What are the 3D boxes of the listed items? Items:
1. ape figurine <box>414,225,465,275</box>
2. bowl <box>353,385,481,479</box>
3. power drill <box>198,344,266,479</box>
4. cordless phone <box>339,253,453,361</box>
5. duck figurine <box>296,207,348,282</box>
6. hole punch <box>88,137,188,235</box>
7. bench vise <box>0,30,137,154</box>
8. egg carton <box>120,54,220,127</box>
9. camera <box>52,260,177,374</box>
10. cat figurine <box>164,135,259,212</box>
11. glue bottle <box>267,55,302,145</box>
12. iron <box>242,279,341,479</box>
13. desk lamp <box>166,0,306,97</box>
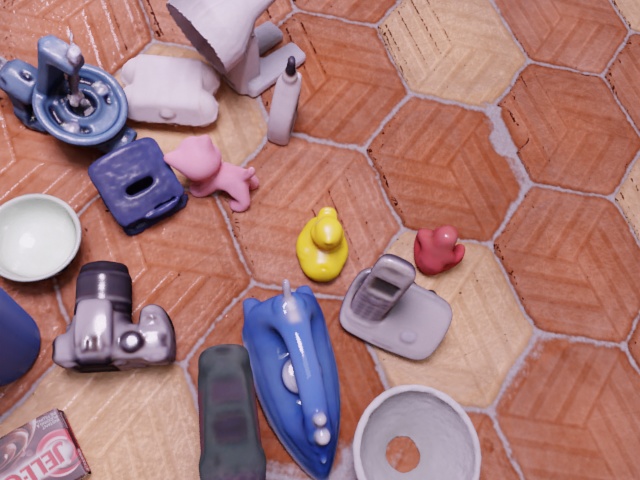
[{"bbox_3d":[0.178,0.008,0.844,0.077,0.092,0.076,42,69,8],"label":"ape figurine"},{"bbox_3d":[0.117,0.276,0.742,0.167,0.074,0.167,3,69,-8],"label":"bowl"},{"bbox_3d":[-0.098,0.241,0.647,0.076,0.208,0.229,-6,70,-11],"label":"power drill"},{"bbox_3d":[0.111,0.084,0.754,0.147,0.185,0.094,22,68,0],"label":"cordless phone"},{"bbox_3d":[0.008,0.003,0.821,0.077,0.086,0.104,6,69,-7],"label":"duck figurine"},{"bbox_3d":[-0.252,-0.076,0.805,0.109,0.091,0.101,-33,78,-19],"label":"hole punch"},{"bbox_3d":[-0.360,-0.199,0.764,0.207,0.219,0.121,9,68,-6],"label":"bench vise"},{"bbox_3d":[-0.230,-0.225,0.877,0.150,0.069,0.107,2,69,-9],"label":"egg carton"},{"bbox_3d":[-0.262,0.095,0.733,0.143,0.100,0.137,-3,70,-10],"label":"camera"},{"bbox_3d":[-0.151,-0.104,0.818,0.128,0.117,0.067,17,68,-3],"label":"cat figurine"},{"bbox_3d":[-0.049,-0.214,0.847,0.037,0.173,0.078,16,68,-2],"label":"glue bottle"},{"bbox_3d":[-0.020,0.176,0.721,0.119,0.141,0.258,-13,72,-14],"label":"iron"},{"bbox_3d":[-0.116,-0.316,0.852,0.203,0.213,0.118,-41,80,-20],"label":"desk lamp"}]
